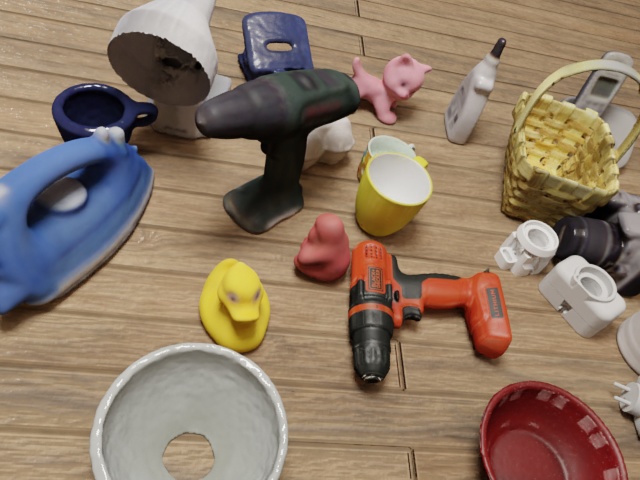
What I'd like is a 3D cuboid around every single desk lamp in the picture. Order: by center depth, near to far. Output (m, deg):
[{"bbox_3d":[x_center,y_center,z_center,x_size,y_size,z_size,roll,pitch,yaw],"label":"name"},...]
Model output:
[{"bbox_3d":[-0.177,-0.232,0.726,0.118,0.213,0.203,14,50,-5],"label":"desk lamp"}]

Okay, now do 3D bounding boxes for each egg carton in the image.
[{"bbox_3d":[-0.023,-0.170,0.819,0.107,0.069,0.150,-16,59,-27],"label":"egg carton"}]

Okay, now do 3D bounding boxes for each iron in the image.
[{"bbox_3d":[-0.268,-0.051,0.605,0.118,0.141,0.259,32,51,9],"label":"iron"}]

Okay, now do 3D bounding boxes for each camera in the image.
[{"bbox_3d":[0.400,-0.010,0.803,0.137,0.101,0.143,10,51,-9],"label":"camera"}]

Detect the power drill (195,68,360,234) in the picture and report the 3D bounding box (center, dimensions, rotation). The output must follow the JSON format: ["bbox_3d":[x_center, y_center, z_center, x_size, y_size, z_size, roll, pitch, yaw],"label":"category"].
[{"bbox_3d":[-0.054,-0.107,0.670,0.075,0.208,0.230,43,54,18],"label":"power drill"}]

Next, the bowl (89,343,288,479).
[{"bbox_3d":[-0.115,0.182,0.514,0.167,0.074,0.167,8,51,-10],"label":"bowl"}]

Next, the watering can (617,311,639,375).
[{"bbox_3d":[0.456,0.097,0.676,0.101,0.194,0.173,16,50,-4],"label":"watering can"}]

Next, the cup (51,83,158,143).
[{"bbox_3d":[-0.258,-0.130,0.699,0.118,0.095,0.091,-11,57,-24],"label":"cup"}]

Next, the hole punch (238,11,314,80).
[{"bbox_3d":[-0.065,-0.288,0.884,0.109,0.091,0.101,-8,56,-22],"label":"hole punch"}]

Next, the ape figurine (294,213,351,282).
[{"bbox_3d":[0.006,0.002,0.679,0.078,0.092,0.076,-28,65,-32],"label":"ape figurine"}]

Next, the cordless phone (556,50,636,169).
[{"bbox_3d":[0.463,-0.207,0.920,0.148,0.185,0.094,8,51,-10],"label":"cordless phone"}]

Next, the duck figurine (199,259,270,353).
[{"bbox_3d":[-0.088,0.057,0.612,0.078,0.086,0.104,-5,55,-20],"label":"duck figurine"}]

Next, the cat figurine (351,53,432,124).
[{"bbox_3d":[0.104,-0.248,0.887,0.128,0.117,0.067,13,51,-7],"label":"cat figurine"}]

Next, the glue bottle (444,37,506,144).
[{"bbox_3d":[0.242,-0.234,0.882,0.037,0.173,0.078,11,51,-8],"label":"glue bottle"}]
